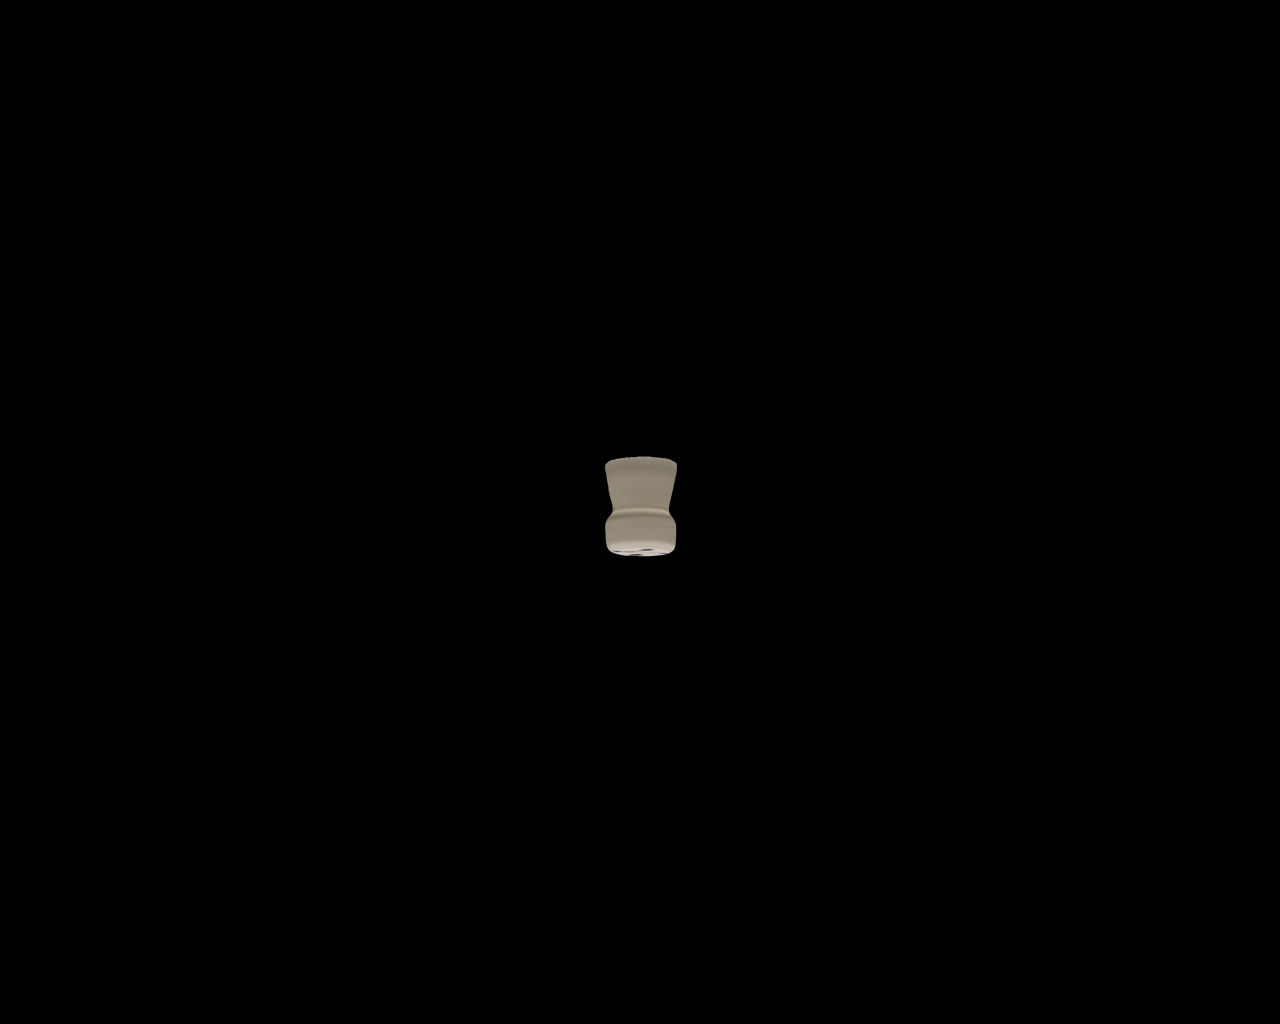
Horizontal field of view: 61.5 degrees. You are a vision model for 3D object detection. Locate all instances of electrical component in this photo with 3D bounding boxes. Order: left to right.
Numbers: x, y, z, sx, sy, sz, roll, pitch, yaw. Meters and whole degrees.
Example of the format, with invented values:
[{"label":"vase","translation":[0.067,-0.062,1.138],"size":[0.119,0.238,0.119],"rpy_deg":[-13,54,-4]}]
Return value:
[{"label":"electrical component","translation":[0.001,-0.003,0.650],"size":[0.045,0.055,0.045],"rpy_deg":[0,-9,0]}]
